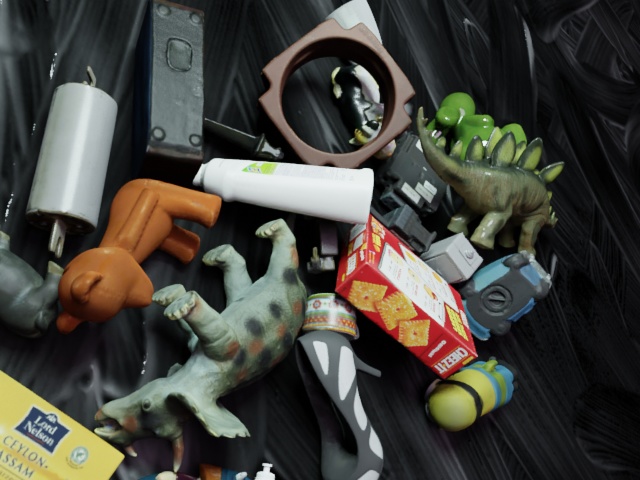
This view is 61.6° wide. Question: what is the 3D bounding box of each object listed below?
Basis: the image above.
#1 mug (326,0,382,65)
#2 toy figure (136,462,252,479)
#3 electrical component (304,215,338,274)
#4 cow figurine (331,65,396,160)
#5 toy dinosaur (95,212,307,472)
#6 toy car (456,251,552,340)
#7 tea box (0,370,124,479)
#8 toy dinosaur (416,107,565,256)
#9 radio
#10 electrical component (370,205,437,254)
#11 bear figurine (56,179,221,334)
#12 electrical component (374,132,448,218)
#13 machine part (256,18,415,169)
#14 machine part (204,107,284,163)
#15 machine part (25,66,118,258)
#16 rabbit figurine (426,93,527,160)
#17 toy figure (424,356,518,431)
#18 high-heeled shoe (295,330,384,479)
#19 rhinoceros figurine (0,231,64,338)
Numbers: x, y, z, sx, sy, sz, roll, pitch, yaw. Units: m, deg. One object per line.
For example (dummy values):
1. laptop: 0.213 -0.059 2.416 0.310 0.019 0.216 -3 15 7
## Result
1. mug: 0.069 -0.356 0.953 0.107 0.081 0.109 64 23 -6
2. toy figure: -0.149 0.288 0.612 0.154 0.064 0.058 4 42 -33
3. electrical component: -0.002 -0.001 0.786 0.045 0.078 0.102 0 81 -16
4. cow figurine: 0.074 -0.216 0.907 0.098 0.068 0.167 -2 72 -26
5. toy dinosaur: -0.089 0.104 0.681 0.405 0.131 0.192 -40 113 -42
6. toy car: 0.304 0.085 0.919 0.109 0.161 0.103 47 13 -1
7. tea box: -0.300 0.213 0.542 0.169 0.068 0.098 39 59 -13
8. toy dinosaur: 0.297 -0.086 0.909 0.471 0.105 0.198 11 103 -41
9. radio: -0.197 -0.182 0.695 0.073 0.131 0.229 3 72 -27
10. electrical component: 0.119 -0.022 0.868 0.119 0.075 0.048 40 58 -10
11. bear figurine: -0.204 0.022 0.607 0.132 0.120 0.196 23 41 -18
12. electrical component: 0.158 -0.102 0.926 0.115 0.058 0.134 41 58 -11
13. machine part: 0.022 -0.208 0.816 0.201 0.087 0.201 -38 91 -4
14. machine part: -0.118 -0.146 0.772 0.139 0.084 0.039 24 93 -9
15. machine part: -0.294 -0.096 0.643 0.079 0.079 0.243 12 67 -27
16. rabbit figurine: 0.268 -0.201 1.011 0.159 0.121 0.170 -9 61 -26
17. toy figure: 0.243 0.238 0.844 0.180 0.089 0.082 -10 73 -30
18. high-heeled shoe: 0.006 0.245 0.687 0.145 0.086 0.248 24 71 -30
19. rhinoceros figurine: -0.365 0.035 0.565 0.190 0.073 0.112 33 71 -20
